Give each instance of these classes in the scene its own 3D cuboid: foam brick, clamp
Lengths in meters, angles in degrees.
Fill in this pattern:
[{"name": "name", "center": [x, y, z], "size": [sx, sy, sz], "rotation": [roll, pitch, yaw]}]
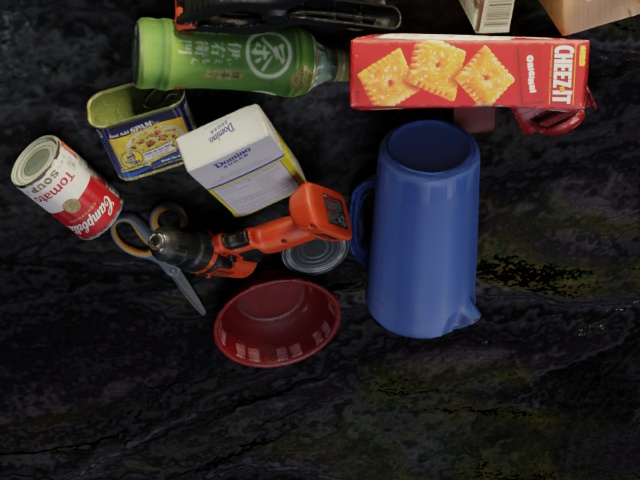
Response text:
[{"name": "foam brick", "center": [0.163, -0.161, 1.166], "size": [0.051, 0.053, 0.078], "rotation": [-11, 134, -6]}, {"name": "clamp", "center": [-0.036, -0.219, 0.969], "size": [0.210, 0.036, 0.164], "rotation": [-2, 171, 9]}]

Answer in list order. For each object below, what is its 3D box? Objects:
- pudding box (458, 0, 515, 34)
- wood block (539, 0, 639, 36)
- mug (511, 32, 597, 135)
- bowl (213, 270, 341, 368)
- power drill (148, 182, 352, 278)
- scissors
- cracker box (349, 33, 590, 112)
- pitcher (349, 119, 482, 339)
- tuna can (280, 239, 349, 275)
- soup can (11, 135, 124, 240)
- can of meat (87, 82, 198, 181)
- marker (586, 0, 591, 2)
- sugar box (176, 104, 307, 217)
[{"name": "pudding box", "center": [0.162, -0.271, 1.034], "size": [0.039, 0.090, 0.113], "rotation": [-4, 134, -10]}, {"name": "wood block", "center": [0.256, -0.314, 1.020], "size": [0.091, 0.090, 0.206], "rotation": [-17, 136, 0]}, {"name": "mug", "center": [0.246, -0.158, 1.152], "size": [0.082, 0.117, 0.093], "rotation": [-25, 141, 15]}, {"name": "bowl", "center": [-0.057, 0.089, 1.338], "size": [0.162, 0.055, 0.162], "rotation": [-8, 134, -9]}, {"name": "power drill", "center": [-0.073, -0.008, 1.177], "size": [0.188, 0.057, 0.184], "rotation": [-17, 167, 24]}, {"name": "scissors", "center": [-0.165, 0.019, 1.268], "size": [0.096, 0.016, 0.201], "rotation": [-33, 133, 16]}, {"name": "cracker box", "center": [0.141, -0.163, 1.035], "size": [0.214, 0.164, 0.072], "rotation": [2, 102, 6]}, {"name": "pitcher", "center": [0.109, -0.017, 1.209], "size": [0.149, 0.145, 0.243], "rotation": [-3, 134, -1]}, {"name": "tuna can", "center": [-0.008, 0.002, 1.285], "size": [0.086, 0.034, 0.086], "rotation": [-8, 134, -9]}, {"name": "soup can", "center": [-0.267, -0.056, 1.130], "size": [0.068, 0.068, 0.102], "rotation": [-32, 132, 14]}, {"name": "can of meat", "center": [-0.178, -0.116, 1.106], "size": [0.102, 0.057, 0.084], "rotation": [-17, 137, 0]}, {"name": "marker", "center": [0.293, -0.269, 0.995], "size": [0.121, 0.020, 0.020], "rotation": [-40, 131, 22]}, {"name": "sugar box", "center": [-0.079, -0.081, 1.128], "size": [0.093, 0.048, 0.176], "rotation": [-24, 160, 5]}]
